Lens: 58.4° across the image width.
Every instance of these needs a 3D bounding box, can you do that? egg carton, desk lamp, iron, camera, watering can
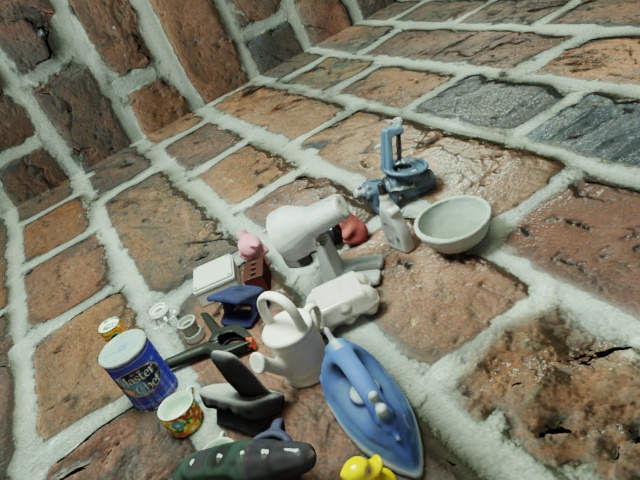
[{"bbox_3d":[0.045,0.129,1.175,0.150,0.069,0.107,-25,31,-1],"label":"egg carton"},{"bbox_3d":[0.011,0.004,1.247,0.202,0.214,0.118,-12,33,20],"label":"desk lamp"},{"bbox_3d":[0.076,0.245,0.905,0.119,0.142,0.257,-30,31,-10],"label":"iron"},{"bbox_3d":[-0.021,-0.015,1.409,0.136,0.101,0.143,-2,37,32],"label":"camera"},{"bbox_3d":[-0.057,0.177,1.049,0.100,0.194,0.173,-10,34,23],"label":"watering can"}]

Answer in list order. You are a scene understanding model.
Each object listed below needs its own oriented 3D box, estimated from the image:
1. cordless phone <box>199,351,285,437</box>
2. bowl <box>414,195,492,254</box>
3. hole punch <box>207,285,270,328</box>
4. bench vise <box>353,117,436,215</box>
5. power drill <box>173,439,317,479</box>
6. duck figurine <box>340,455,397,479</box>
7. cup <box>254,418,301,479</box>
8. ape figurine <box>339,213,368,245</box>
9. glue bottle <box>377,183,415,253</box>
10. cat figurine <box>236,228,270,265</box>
[{"bbox_3d":[-0.159,0.251,1.014,0.147,0.185,0.094,-2,38,32],"label":"cordless phone"},{"bbox_3d":[0.291,-0.022,1.233,0.167,0.075,0.167,-17,32,11],"label":"bowl"},{"bbox_3d":[-0.187,0.135,1.302,0.108,0.091,0.101,1,39,35],"label":"hole punch"},{"bbox_3d":[0.177,-0.175,1.404,0.208,0.220,0.121,-38,34,-21],"label":"bench vise"},{"bbox_3d":[-0.078,0.349,0.787,0.229,0.209,0.075,-10,34,22],"label":"power drill"},{"bbox_3d":[0.055,0.349,0.816,0.104,0.086,0.077,-30,31,-11],"label":"duck figurine"},{"bbox_3d":[-0.065,0.348,0.889,0.091,0.095,0.118,-11,33,21],"label":"cup"},{"bbox_3d":[0.072,-0.035,1.385,0.075,0.092,0.078,0,39,35],"label":"ape figurine"},{"bbox_3d":[0.159,-0.053,1.274,0.037,0.173,0.077,-35,33,-18],"label":"glue bottle"},{"bbox_3d":[-0.177,0.015,1.453,0.067,0.118,0.127,-25,31,-1],"label":"cat figurine"}]
